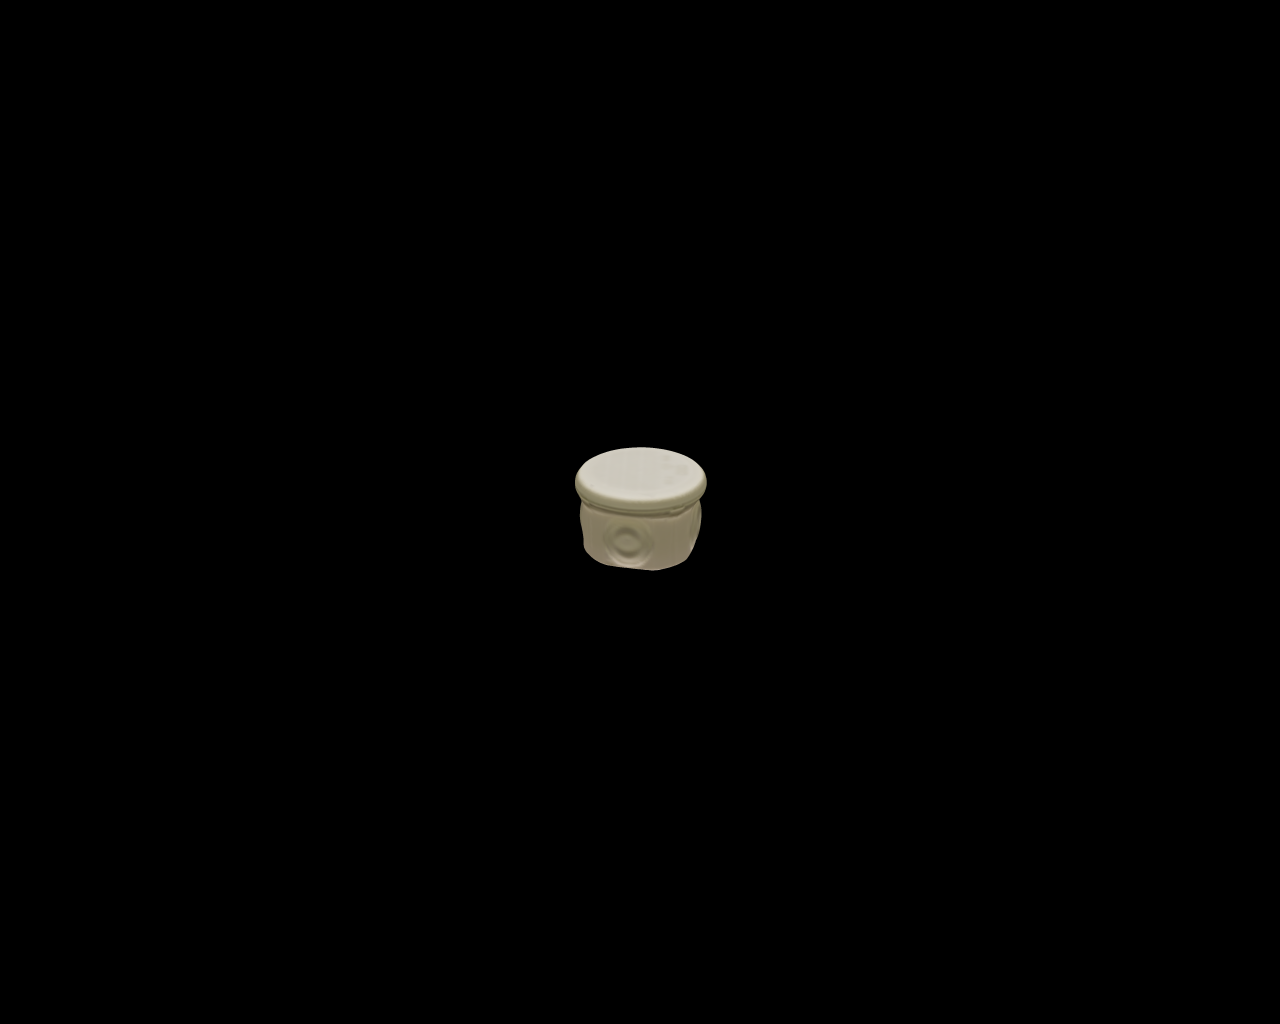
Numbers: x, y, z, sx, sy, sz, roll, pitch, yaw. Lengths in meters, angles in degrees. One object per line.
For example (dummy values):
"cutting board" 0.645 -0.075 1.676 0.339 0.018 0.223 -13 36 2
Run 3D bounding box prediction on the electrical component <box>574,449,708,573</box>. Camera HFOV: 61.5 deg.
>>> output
"electrical component" 0.001 -0.003 0.650 0.080 0.050 0.080 0 27 0
